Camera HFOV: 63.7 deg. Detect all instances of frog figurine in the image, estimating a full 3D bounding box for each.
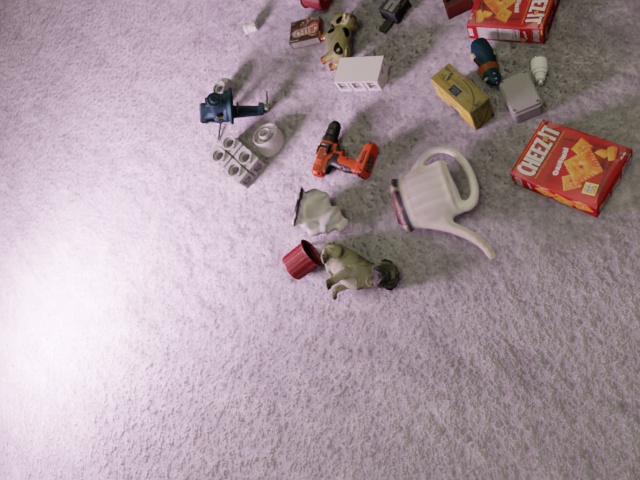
[{"bbox_3d":[0.005,-0.075,1.489,0.159,0.120,0.140,15,67,-5],"label":"frog figurine"}]

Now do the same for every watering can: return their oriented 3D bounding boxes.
[{"bbox_3d":[0.303,-0.082,1.316,0.223,0.103,0.354,-22,63,20],"label":"watering can"}]
